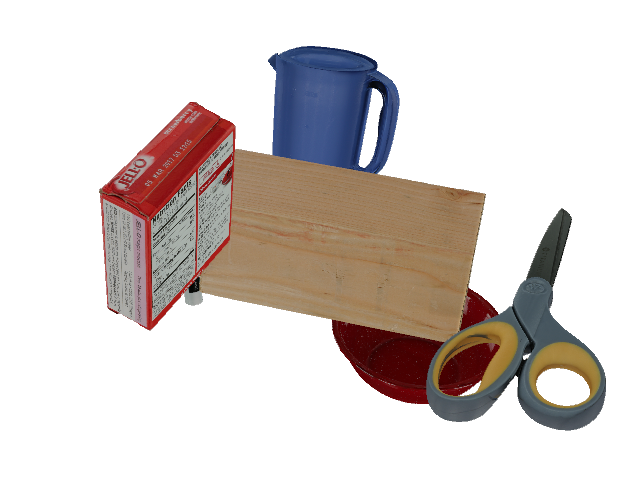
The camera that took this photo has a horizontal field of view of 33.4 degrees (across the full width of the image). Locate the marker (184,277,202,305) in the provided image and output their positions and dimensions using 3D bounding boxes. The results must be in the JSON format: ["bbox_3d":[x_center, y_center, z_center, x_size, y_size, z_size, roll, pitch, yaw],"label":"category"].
[{"bbox_3d":[-0.138,0.011,1.112,0.020,0.121,0.020,-3,26,1],"label":"marker"}]

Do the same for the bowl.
[{"bbox_3d":[0.089,0.100,0.992,0.162,0.055,0.162,3,37,-2],"label":"bowl"}]

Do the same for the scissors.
[{"bbox_3d":[0.131,0.040,0.578,0.096,0.016,0.201,19,39,32],"label":"scissors"}]

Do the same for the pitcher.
[{"bbox_3d":[0.006,-0.127,1.413,0.144,0.243,0.149,-2,24,-19],"label":"pitcher"}]

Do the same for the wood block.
[{"bbox_3d":[0.017,0.003,0.840,0.206,0.090,0.090,11,34,9],"label":"wood block"}]

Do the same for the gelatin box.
[{"bbox_3d":[-0.073,-0.011,0.516,0.030,0.089,0.073,26,51,15],"label":"gelatin box"}]
